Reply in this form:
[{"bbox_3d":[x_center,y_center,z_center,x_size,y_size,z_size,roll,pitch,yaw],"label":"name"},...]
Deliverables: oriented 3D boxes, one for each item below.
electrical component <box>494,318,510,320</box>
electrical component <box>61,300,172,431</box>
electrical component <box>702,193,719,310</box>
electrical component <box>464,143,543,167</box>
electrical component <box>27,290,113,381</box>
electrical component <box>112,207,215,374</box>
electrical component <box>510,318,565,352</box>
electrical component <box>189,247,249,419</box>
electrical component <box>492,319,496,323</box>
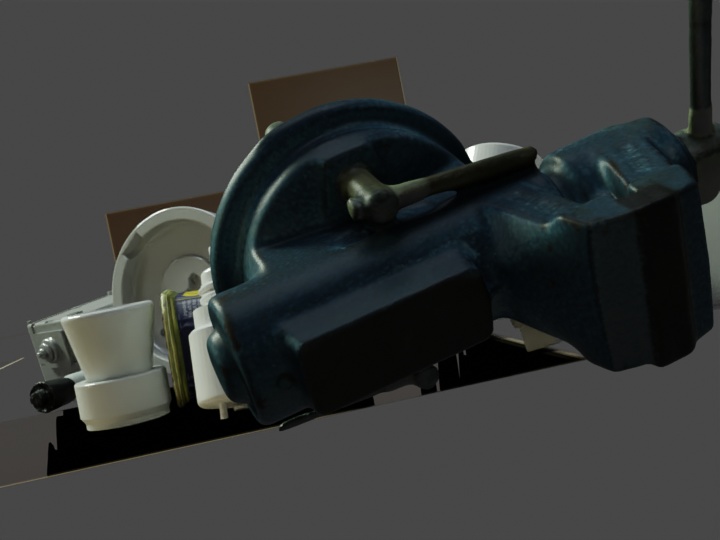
[{"bbox_3d":[0.089,0.008,0.676,0.081,0.042,0.064,-11,5,35],"label":"electrical component"},{"bbox_3d":[-0.117,0.046,0.520,0.045,0.055,0.045,-11,2,0],"label":"electrical component"},{"bbox_3d":[0.150,-0.018,0.527,0.113,0.078,0.057,-10,-1,41],"label":"electrical component"},{"bbox_3d":[0.108,-0.010,0.606,0.138,0.073,0.052,23,-23,-28],"label":"electrical component"},{"bbox_3d":[-0.180,0.052,0.747,0.062,0.061,0.096,-9,10,43],"label":"electrical component"},{"bbox_3d":[-0.102,0.014,0.712,0.108,0.108,0.060,-10,-5,24],"label":"electrical component"},{"bbox_3d":[0.102,0.009,0.493,0.055,0.048,0.066,-19,-1,22],"label":"electrical component"},{"bbox_3d":[-0.056,0.027,0.478,0.040,0.078,0.040,-9,-13,-2],"label":"electrical component"},{"bbox_3d":[0.052,0.016,0.598,0.045,0.045,0.055,-10,1,28],"label":"electrical component"}]
